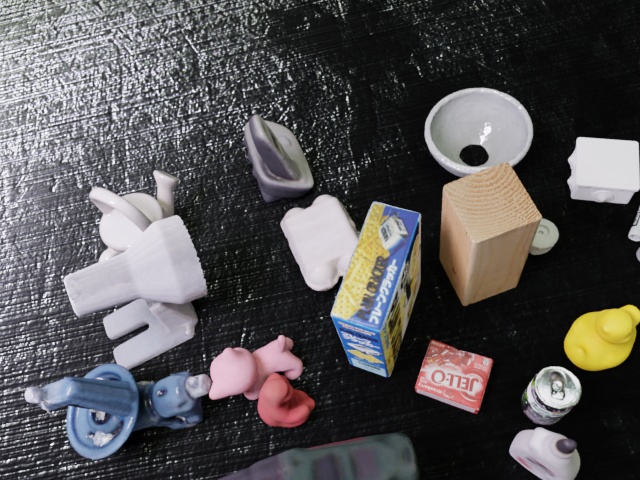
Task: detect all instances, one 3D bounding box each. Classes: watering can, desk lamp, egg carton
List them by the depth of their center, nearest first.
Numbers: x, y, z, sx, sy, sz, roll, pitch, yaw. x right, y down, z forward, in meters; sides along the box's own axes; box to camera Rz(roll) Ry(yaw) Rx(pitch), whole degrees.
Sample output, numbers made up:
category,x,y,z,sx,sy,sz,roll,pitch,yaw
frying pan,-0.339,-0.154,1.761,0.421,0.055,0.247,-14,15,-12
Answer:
category,x,y,z,sx,sy,sz,roll,pitch,yaw
desk lamp,-0.244,0.077,0.808,0.203,0.214,0.117,-29,62,-5
watering can,-0.281,-0.029,0.880,0.100,0.194,0.173,5,64,12
egg carton,0.008,0.003,0.886,0.107,0.069,0.150,-25,62,-4

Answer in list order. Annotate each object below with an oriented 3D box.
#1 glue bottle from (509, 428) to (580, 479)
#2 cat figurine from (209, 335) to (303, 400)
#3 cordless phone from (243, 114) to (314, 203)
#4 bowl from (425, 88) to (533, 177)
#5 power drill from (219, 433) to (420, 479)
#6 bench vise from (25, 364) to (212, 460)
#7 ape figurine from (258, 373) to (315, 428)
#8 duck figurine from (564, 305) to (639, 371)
category,x,y,z,sx,sy,sz,roll,pitch,yaw
glue bottle,0.267,0.245,0.659,0.078,0.173,0.037,29,71,22
cat figurine,-0.095,0.172,0.789,0.128,0.118,0.067,-30,62,-6
cordless phone,-0.080,-0.158,0.918,0.094,0.185,0.147,-23,62,-2
bowl,0.252,-0.159,0.925,0.167,0.075,0.167,-4,63,8
power drill,0.001,0.285,0.664,0.229,0.209,0.075,-16,61,1
bench vise,-0.258,0.198,0.745,0.207,0.220,0.121,-31,62,-7
ape figurine,-0.053,0.214,0.775,0.076,0.092,0.077,-22,62,-2
duck figurine,0.376,0.123,0.754,0.104,0.086,0.077,-31,62,-7
